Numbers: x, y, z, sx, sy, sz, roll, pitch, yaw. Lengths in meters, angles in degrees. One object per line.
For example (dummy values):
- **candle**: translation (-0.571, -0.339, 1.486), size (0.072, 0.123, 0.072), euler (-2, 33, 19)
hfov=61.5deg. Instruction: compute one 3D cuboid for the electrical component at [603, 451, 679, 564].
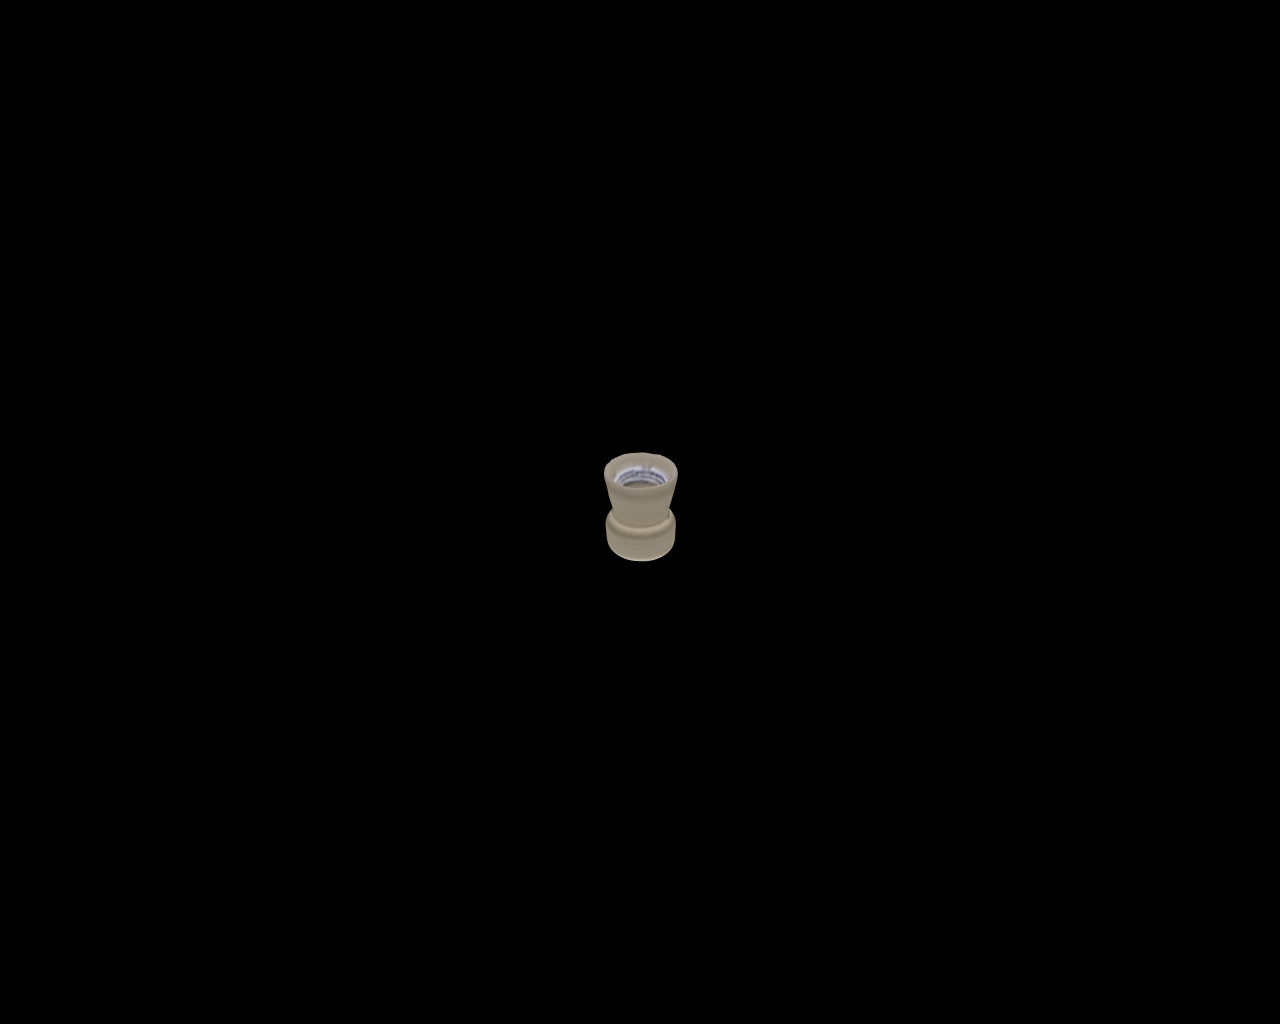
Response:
- **electrical component**: translation (0.001, -0.003, 0.650), size (0.045, 0.055, 0.045), euler (0, 33, 0)
